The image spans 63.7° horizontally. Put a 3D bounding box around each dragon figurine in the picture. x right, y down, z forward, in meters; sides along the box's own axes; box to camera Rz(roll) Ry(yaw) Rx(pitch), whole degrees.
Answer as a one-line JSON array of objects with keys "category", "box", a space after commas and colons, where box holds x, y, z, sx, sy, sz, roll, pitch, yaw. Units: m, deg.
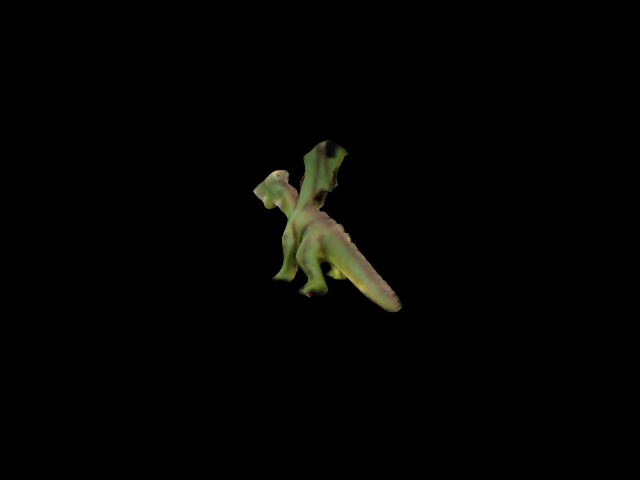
[{"category": "dragon figurine", "box": [0.003, -0.043, 0.850, 0.122, 0.241, 0.412, -5, 10, -35]}]
